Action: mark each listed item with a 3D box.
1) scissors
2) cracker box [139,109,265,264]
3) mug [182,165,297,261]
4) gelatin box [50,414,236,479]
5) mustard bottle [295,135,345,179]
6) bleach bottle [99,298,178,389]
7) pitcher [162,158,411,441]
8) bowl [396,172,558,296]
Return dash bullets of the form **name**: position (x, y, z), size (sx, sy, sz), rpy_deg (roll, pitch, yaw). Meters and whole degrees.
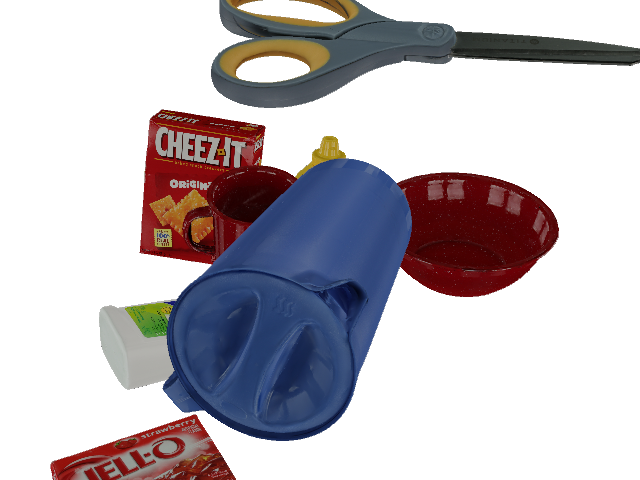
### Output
- **scissors**: position (0.038, -0.081, 0.486), size (0.202, 0.016, 0.096), rpy_deg (17, 50, 18)
- **cracker box**: position (-0.178, -0.075, 1.597), size (0.164, 0.214, 0.072), rpy_deg (10, 20, 6)
- **mug**: position (-0.073, -0.011, 1.018), size (0.117, 0.081, 0.093), rpy_deg (-7, 41, -11)
- **gelatin box**: position (-0.096, 0.137, 0.586), size (0.089, 0.030, 0.073), rpy_deg (-15, 28, -20)
- **mustard bottle**: position (0.005, -0.037, 1.309), size (0.096, 0.192, 0.058), rpy_deg (-7, 30, -20)
- **bleach bottle**: position (-0.114, 0.096, 1.204), size (0.250, 0.068, 0.103), rpy_deg (-12, 33, -25)
- **pitcher**: position (-0.016, 0.034, 0.804), size (0.149, 0.145, 0.242), rpy_deg (11, 28, 13)
- **bowl**: position (0.125, 0.002, 0.941), size (0.162, 0.055, 0.162), rpy_deg (2, 33, -1)
